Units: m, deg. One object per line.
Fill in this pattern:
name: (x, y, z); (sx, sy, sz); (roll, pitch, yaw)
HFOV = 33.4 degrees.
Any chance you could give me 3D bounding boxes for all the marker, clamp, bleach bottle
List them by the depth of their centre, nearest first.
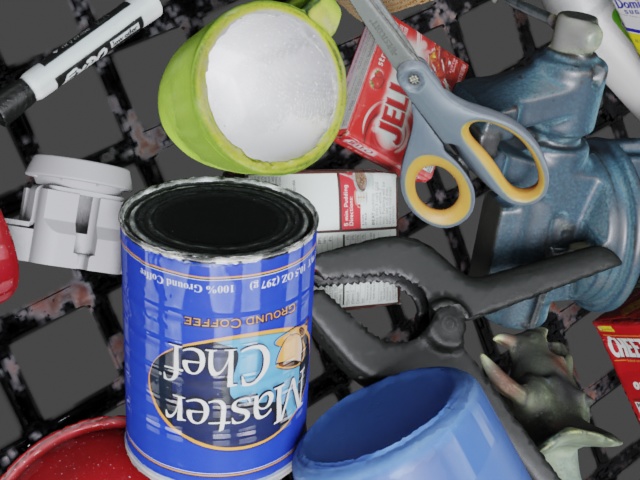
marker: (-0.138, -0.102, 0.596); (0.121, 0.020, 0.020); (-42, 111, -24)
clamp: (0.079, 0.045, 0.634); (0.210, 0.036, 0.164); (25, 71, -5)
bleach bottle: (0.246, -0.156, 0.804); (0.250, 0.068, 0.102); (40, 67, -22)

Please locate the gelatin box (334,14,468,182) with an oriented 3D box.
gelatin box: (0.052, -0.092, 0.704); (0.073, 0.030, 0.089); (26, 77, -29)

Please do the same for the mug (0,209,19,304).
mug: (-0.201, 0.017, 0.526); (0.081, 0.093, 0.117); (-27, 135, -33)

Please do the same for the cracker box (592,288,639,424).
cracker box: (0.306, 0.111, 0.748); (0.164, 0.072, 0.213); (-30, 97, -24)

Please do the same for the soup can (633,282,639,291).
soup can: (0.280, 0.069, 0.821); (0.102, 0.069, 0.068); (8, 86, -30)

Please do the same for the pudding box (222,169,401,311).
pudding box: (-0.004, 0.001, 0.666); (0.113, 0.039, 0.090); (-3, 95, -28)

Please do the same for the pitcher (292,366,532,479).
pitcher: (0.072, 0.199, 0.571); (0.149, 0.145, 0.243); (-36, 105, -36)

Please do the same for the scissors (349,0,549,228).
scissors: (0.047, -0.078, 0.620); (0.201, 0.096, 0.016); (38, 33, -16)

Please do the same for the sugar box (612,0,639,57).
sugar box: (0.249, -0.157, 0.709); (0.093, 0.048, 0.176); (-57, 138, -9)

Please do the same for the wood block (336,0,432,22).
wood block: (0.065, -0.253, 0.676); (0.090, 0.090, 0.206); (37, 72, -26)

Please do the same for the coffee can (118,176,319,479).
coffee can: (-0.055, 0.049, 0.572); (0.102, 0.103, 0.140); (-13, 120, -31)

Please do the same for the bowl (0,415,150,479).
bowl: (-0.110, 0.182, 0.594); (0.161, 0.055, 0.162); (0, 91, -31)
